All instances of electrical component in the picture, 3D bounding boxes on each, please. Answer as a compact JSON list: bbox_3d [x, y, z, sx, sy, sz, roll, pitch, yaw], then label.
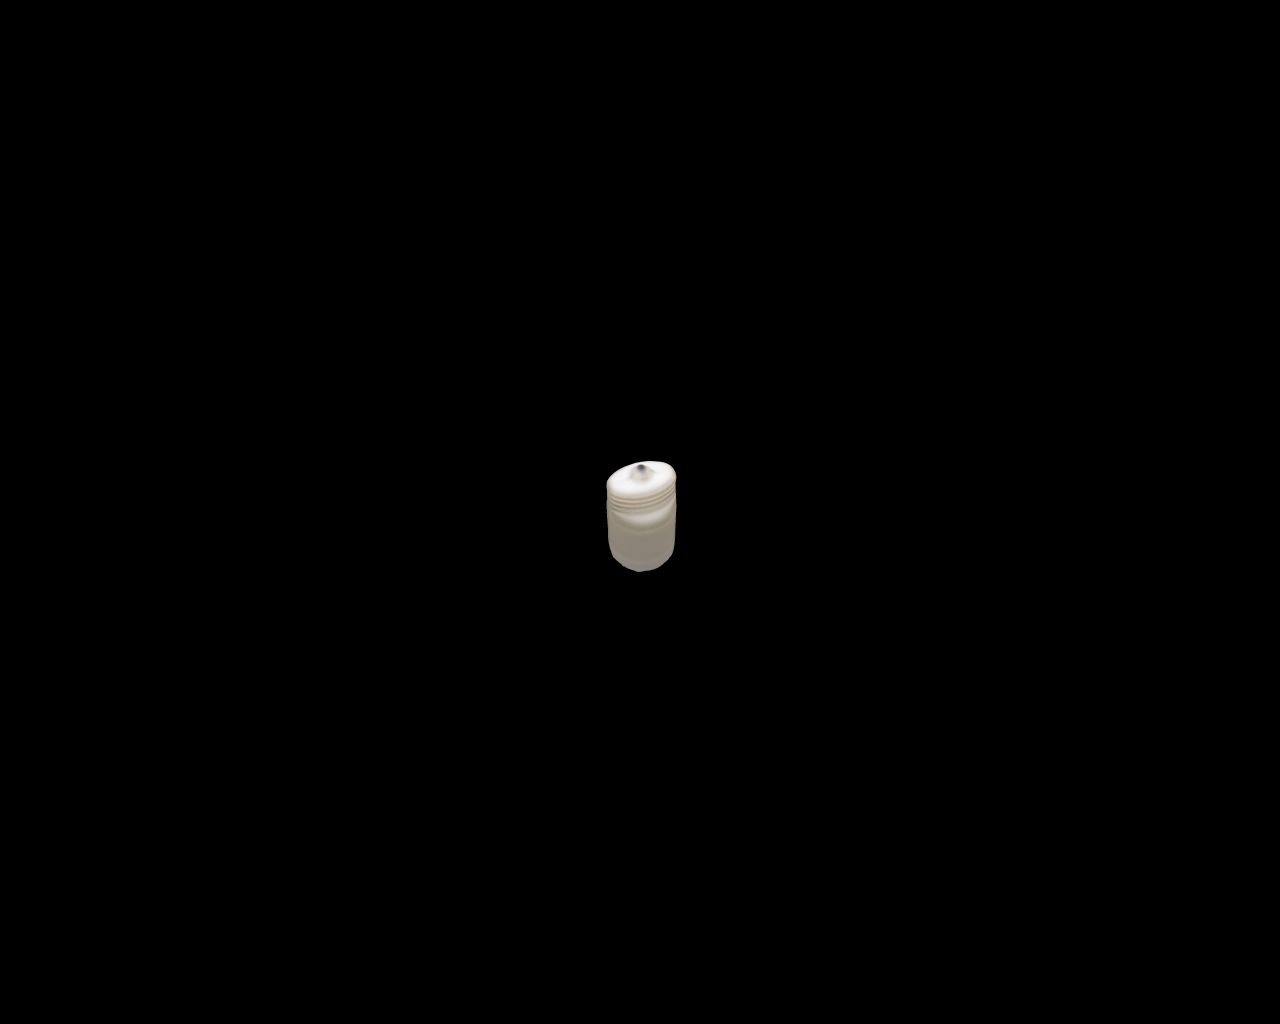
[{"bbox_3d":[0.001,-0.003,0.650,0.043,0.043,0.080,0,-37,0],"label":"electrical component"}]
